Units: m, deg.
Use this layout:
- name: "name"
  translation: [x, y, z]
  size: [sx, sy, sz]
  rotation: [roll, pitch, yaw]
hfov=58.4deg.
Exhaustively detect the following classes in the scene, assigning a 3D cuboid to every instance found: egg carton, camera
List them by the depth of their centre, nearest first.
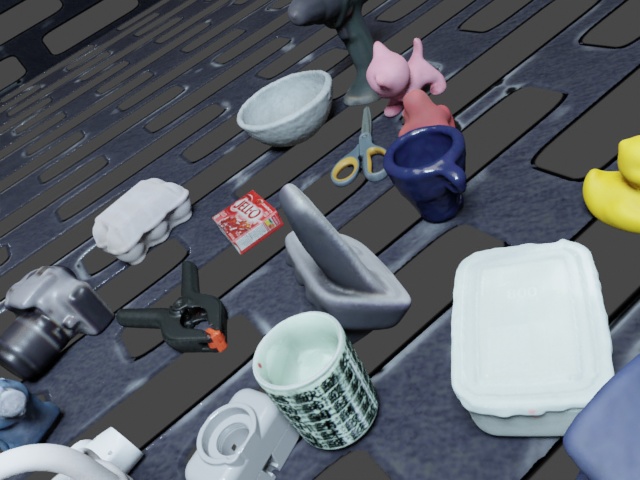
- name: "camera"
  translation: [-0.375, 0.105, 0.757]
  size: [0.142, 0.101, 0.137]
  rotation: [5, 48, 37]
- name: "egg carton"
  translation: [-0.273, -0.032, 0.883]
  size: [0.107, 0.070, 0.150]
  rotation: [17, 55, 44]

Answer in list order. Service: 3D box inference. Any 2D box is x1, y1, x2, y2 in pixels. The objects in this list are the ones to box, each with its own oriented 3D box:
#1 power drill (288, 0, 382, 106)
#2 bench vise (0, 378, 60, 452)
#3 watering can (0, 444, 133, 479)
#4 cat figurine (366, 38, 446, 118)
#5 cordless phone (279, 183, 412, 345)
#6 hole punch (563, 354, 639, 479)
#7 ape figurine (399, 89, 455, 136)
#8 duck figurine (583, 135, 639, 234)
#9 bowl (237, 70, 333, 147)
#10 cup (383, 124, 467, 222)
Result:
- name: "power drill"
  translation: [0.045, -0.327, 0.913]
  size: [0.075, 0.209, 0.230]
  rotation: [0, 45, 33]
- name: "bench vise"
  translation: [-0.403, 0.144, 0.629]
  size: [0.207, 0.220, 0.121]
  rotation: [-15, 39, 18]
- name: "watering can"
  translation: [-0.170, 0.217, 0.412]
  size: [0.172, 0.195, 0.101]
  rotation: [19, 57, 45]
- name: "cat figurine"
  translation: [0.118, -0.246, 0.845]
  size: [0.067, 0.118, 0.128]
  rotation: [20, 58, 45]
- name: "cordless phone"
  translation: [0.005, 0.002, 0.564]
  size: [0.094, 0.185, 0.147]
  rotation: [-33, 37, -6]
- name: "hole punch"
  translation: [0.220, 0.133, 0.349]
  size: [0.109, 0.091, 0.100]
  rotation: [-38, 37, -13]
- name: "ape figurine"
  translation: [0.136, -0.157, 0.749]
  size: [0.077, 0.092, 0.076]
  rotation: [-24, 37, 6]
- name: "duck figurine"
  translation: [0.298, -0.060, 0.533]
  size: [0.104, 0.086, 0.078]
  rotation: [15, 54, 43]
- name: "bowl"
  translation: [-0.046, -0.203, 0.937]
  size: [0.167, 0.075, 0.167]
  rotation: [-17, 38, 14]
- name: "cup"
  translation: [0.133, -0.062, 0.635]
  size: [0.092, 0.095, 0.117]
  rotation: [-33, 37, -6]
